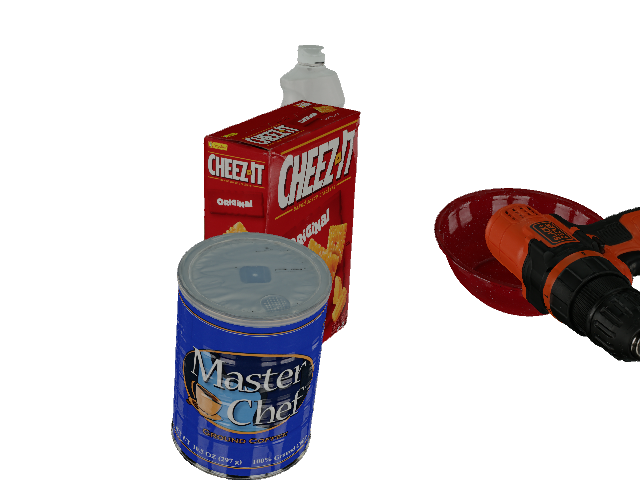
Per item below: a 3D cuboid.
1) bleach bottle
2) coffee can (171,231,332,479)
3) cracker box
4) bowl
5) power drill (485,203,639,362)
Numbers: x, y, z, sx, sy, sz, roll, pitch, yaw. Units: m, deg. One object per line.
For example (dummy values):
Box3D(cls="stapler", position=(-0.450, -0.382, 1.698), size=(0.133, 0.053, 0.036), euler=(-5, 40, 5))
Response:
Box3D(cls="bleach bottle", position=(-0.025, -0.098, 1.231), size=(0.102, 0.251, 0.068), euler=(-4, 20, -21))
Box3D(cls="coffee can", position=(-0.050, 0.080, 0.741), size=(0.102, 0.140, 0.103), euler=(5, 32, -3))
Box3D(cls="cracker box", position=(-0.031, 0.000, 0.931), size=(0.072, 0.214, 0.164), euler=(13, 23, 24))
Box3D(cls="bowl", position=(0.177, 0.017, 0.934), size=(0.162, 0.055, 0.162), euler=(2, 34, -2))
Box3D(cls="power drill", position=(0.231, 0.013, 0.733), size=(0.187, 0.057, 0.184), euler=(-10, 29, -17))
